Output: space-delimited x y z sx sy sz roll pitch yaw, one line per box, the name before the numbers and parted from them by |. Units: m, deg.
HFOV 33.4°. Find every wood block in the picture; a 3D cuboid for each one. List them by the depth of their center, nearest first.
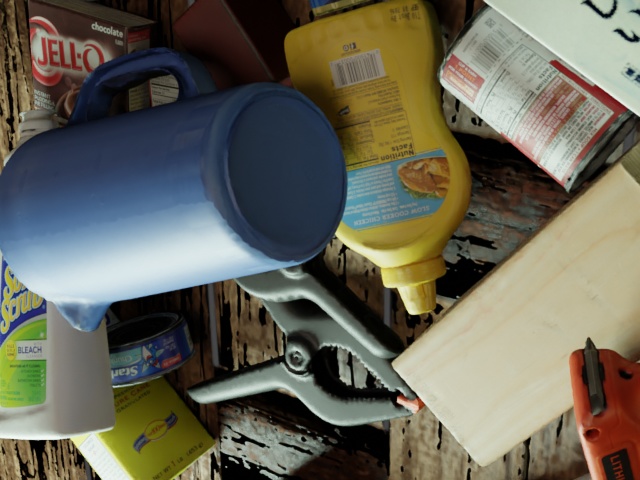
wood block | 0.149 0.036 0.630 0.090 0.090 0.206 48 130 7

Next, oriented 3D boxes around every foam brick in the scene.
foam brick | -0.051 -0.133 0.727 0.051 0.052 0.078 -34 87 41

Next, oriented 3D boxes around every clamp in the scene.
clamp | -0.005 0.001 0.750 0.172 0.039 0.120 20 100 22
clamp | -0.012 0.073 0.803 0.210 0.036 0.164 14 111 28

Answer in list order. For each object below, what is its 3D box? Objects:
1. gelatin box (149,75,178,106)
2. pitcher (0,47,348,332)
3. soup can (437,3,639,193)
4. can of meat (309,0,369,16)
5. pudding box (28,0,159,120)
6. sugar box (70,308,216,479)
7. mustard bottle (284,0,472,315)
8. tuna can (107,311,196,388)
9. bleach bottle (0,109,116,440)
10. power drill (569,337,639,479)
gelatin box | -0.088 -0.090 0.790 0.073 0.030 0.089 14 118 33
pitcher | -0.100 -0.038 0.693 0.243 0.144 0.149 -8 121 47
soup can | 0.126 -0.085 0.607 0.102 0.068 0.069 42 129 14
can of meat | 0.028 -0.189 0.641 0.102 0.057 0.084 -8 108 39
pudding box | -0.176 -0.135 0.827 0.114 0.039 0.090 20 121 30
sugar box | -0.179 0.135 0.918 0.176 0.093 0.048 52 130 5
mustard bottle | 0.044 -0.048 0.669 0.096 0.058 0.191 -12 94 19
tuna can | -0.148 0.088 0.878 0.086 0.085 0.034 -4 106 38
bleach bottle | -0.215 0.026 0.835 0.103 0.067 0.251 -8 86 42
power drill | 0.235 0.098 0.557 0.188 0.057 0.184 -14 128 16
